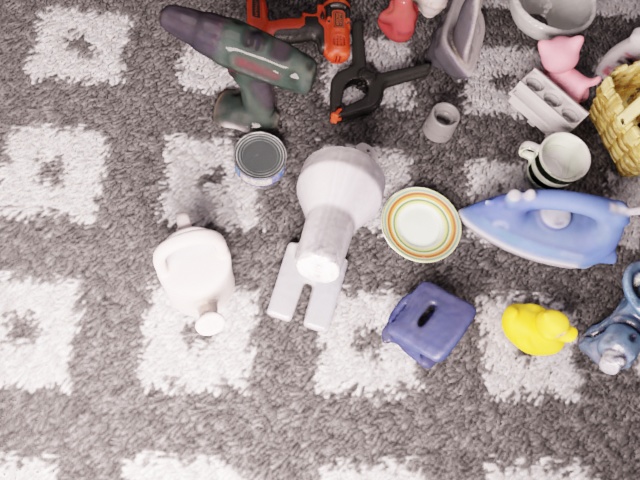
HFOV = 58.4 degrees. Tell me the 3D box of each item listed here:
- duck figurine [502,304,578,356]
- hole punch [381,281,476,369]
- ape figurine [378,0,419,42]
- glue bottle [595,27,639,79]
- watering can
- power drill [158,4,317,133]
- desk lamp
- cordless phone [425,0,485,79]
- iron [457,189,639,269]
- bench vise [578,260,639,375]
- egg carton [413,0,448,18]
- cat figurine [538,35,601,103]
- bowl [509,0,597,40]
[{"bbox_3d":[0.331,0.127,0.855,0.104,0.086,0.077,26,69,3],"label":"duck figurine"},{"bbox_3d":[0.156,0.121,0.833,0.101,0.091,0.109,38,70,8],"label":"hole punch"},{"bbox_3d":[0.145,-0.409,1.028,0.078,0.092,0.076,-5,70,-8],"label":"ape figurine"},{"bbox_3d":[0.564,-0.338,1.008,0.078,0.173,0.037,31,69,6],"label":"glue bottle"},{"bbox_3d":[-0.164,0.040,0.770,0.101,0.194,0.172,-37,78,-17],"label":"watering can"},{"bbox_3d":[-0.122,-0.252,0.876,0.229,0.208,0.075,14,69,-1],"label":"power drill"},{"bbox_3d":[0.007,0.003,0.794,0.118,0.213,0.203,16,69,0],"label":"desk lamp"},{"bbox_3d":[0.258,-0.385,0.983,0.094,0.185,0.148,17,69,0],"label":"cordless phone"},{"bbox_3d":[0.357,-0.040,0.890,0.258,0.141,0.118,10,69,-3],"label":"iron"},{"bbox_3d":[0.483,0.108,0.808,0.121,0.219,0.207,25,69,3],"label":"bench vise"},{"bbox_3d":[0.202,-0.497,1.080,0.107,0.069,0.150,19,69,1],"label":"egg carton"},{"bbox_3d":[0.436,-0.305,1.011,0.127,0.117,0.067,43,71,10],"label":"cat figurine"},{"bbox_3d":[0.426,-0.435,1.081,0.167,0.074,0.167,2,69,-6],"label":"bowl"}]
